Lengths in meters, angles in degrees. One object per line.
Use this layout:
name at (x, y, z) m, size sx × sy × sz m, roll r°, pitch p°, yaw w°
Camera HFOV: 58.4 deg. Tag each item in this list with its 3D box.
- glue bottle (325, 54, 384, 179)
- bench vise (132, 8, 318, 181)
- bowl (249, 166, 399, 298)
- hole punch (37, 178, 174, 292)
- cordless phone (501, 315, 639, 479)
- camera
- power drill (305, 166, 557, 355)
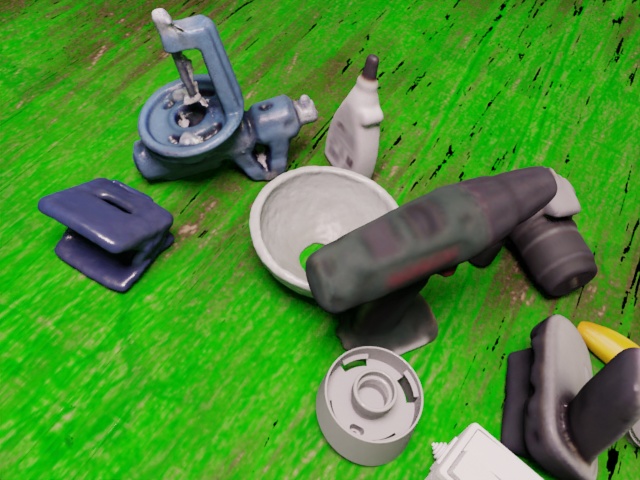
glue bottle at (0.047, -0.144, 0.676) m, size 0.037 × 0.173 × 0.078 m, roll -21°, pitch 60°, yaw -23°
bench vise at (-0.109, -0.163, 0.634) m, size 0.208 × 0.220 × 0.121 m, roll -23°, pitch 61°, yaw -24°
bowl at (0.006, 0.002, 0.624) m, size 0.167 × 0.075 × 0.167 m, roll 5°, pitch 54°, yaw -6°
hole punch at (-0.217, -0.021, 0.592) m, size 0.108 × 0.091 × 0.101 m, roll 27°, pitch 54°, yaw 11°
cordless phone at (0.239, 0.122, 0.508) m, size 0.094 × 0.185 × 0.147 m, roll 13°, pitch 53°, yaw 0°
camera at (0.247, -0.008, 0.657) m, size 0.143 × 0.101 × 0.136 m, roll -10°, pitch 56°, yaw -16°
power drill at (0.091, 0.029, 0.536) m, size 0.230 × 0.208 × 0.075 m, roll -19°, pitch 59°, yaw -21°
